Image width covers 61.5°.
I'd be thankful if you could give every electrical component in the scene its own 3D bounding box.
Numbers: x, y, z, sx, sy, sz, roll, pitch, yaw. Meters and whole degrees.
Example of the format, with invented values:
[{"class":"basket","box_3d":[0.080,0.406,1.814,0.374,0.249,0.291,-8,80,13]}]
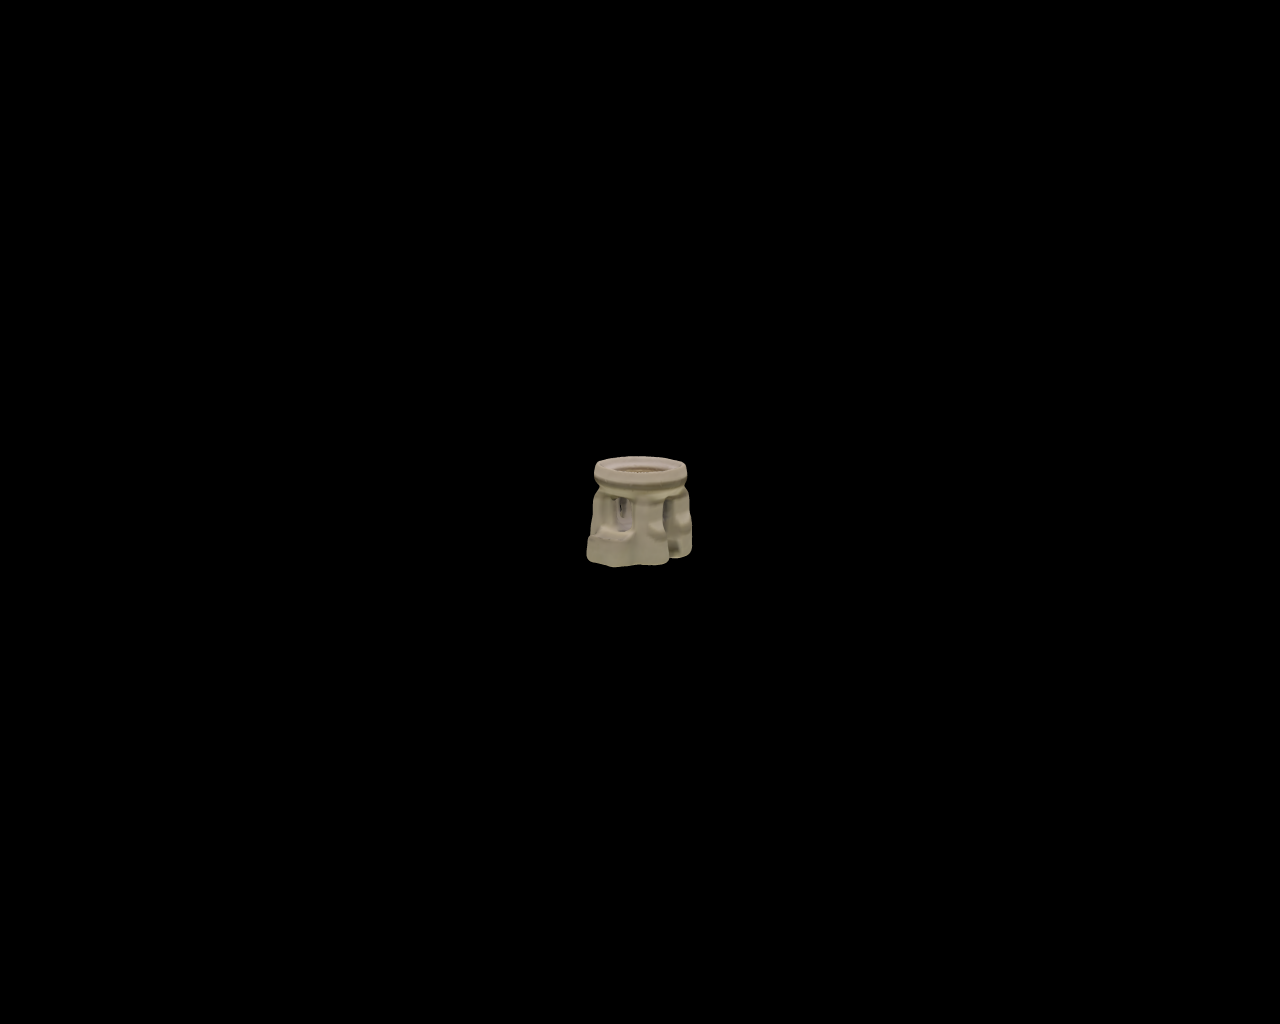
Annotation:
[{"class":"electrical component","box_3d":[0.001,-0.003,0.650,0.058,0.057,0.078,11,17,38]}]
